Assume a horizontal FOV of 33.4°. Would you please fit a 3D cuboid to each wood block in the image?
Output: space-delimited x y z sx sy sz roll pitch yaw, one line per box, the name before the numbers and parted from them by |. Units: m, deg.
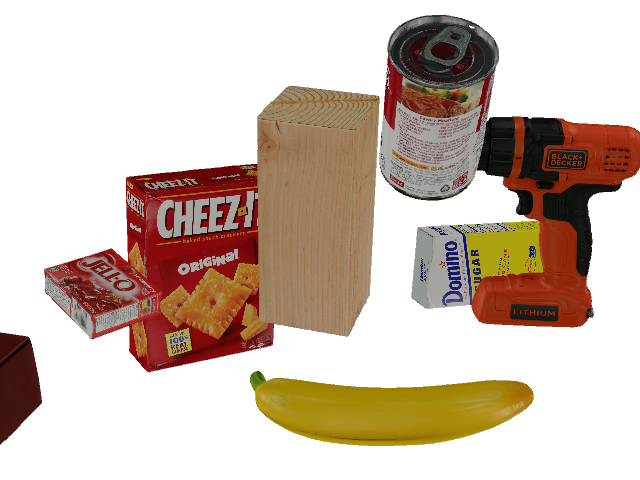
wood block | -0.003 -0.027 0.984 0.091 0.206 0.090 9 29 14

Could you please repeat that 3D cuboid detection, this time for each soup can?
soup can | 0.074 -0.083 0.686 0.068 0.068 0.102 0 -41 -1

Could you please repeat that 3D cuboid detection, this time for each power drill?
power drill | 0.177 -0.017 0.931 0.184 0.188 0.057 3 27 4

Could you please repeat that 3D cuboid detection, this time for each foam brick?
foam brick | -0.223 0.099 0.680 0.053 0.051 0.078 6 29 22

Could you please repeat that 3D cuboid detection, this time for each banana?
banana | 0.038 0.107 0.703 0.198 0.037 0.069 3 31 14

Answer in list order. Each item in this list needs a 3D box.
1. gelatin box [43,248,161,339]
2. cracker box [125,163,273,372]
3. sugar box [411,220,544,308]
gelatin box | -0.200 0.046 0.978 0.073 0.030 0.089 -19 40 -36
cracker box | -0.133 0.030 1.217 0.163 0.214 0.072 -8 23 -29
sugar box | 0.199 0.028 1.279 0.176 0.093 0.048 -5 20 -23
